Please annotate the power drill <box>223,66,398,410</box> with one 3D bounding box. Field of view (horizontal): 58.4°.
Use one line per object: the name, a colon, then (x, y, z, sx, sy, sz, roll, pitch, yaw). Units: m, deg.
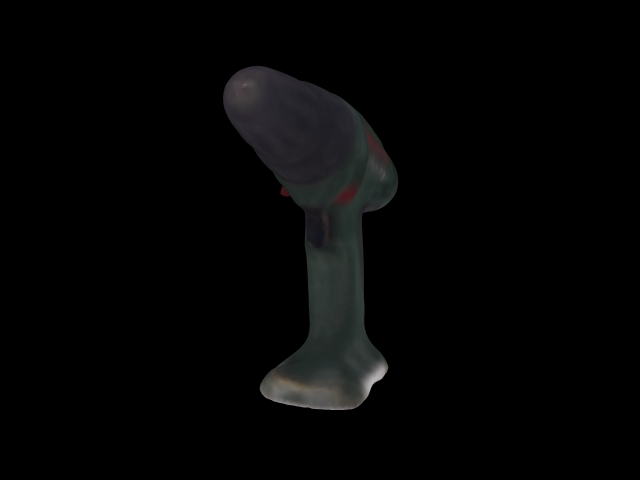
power drill: (0.004, 0.001, 0.400, 0.075, 0.208, 0.230, 2, 7, 20)
